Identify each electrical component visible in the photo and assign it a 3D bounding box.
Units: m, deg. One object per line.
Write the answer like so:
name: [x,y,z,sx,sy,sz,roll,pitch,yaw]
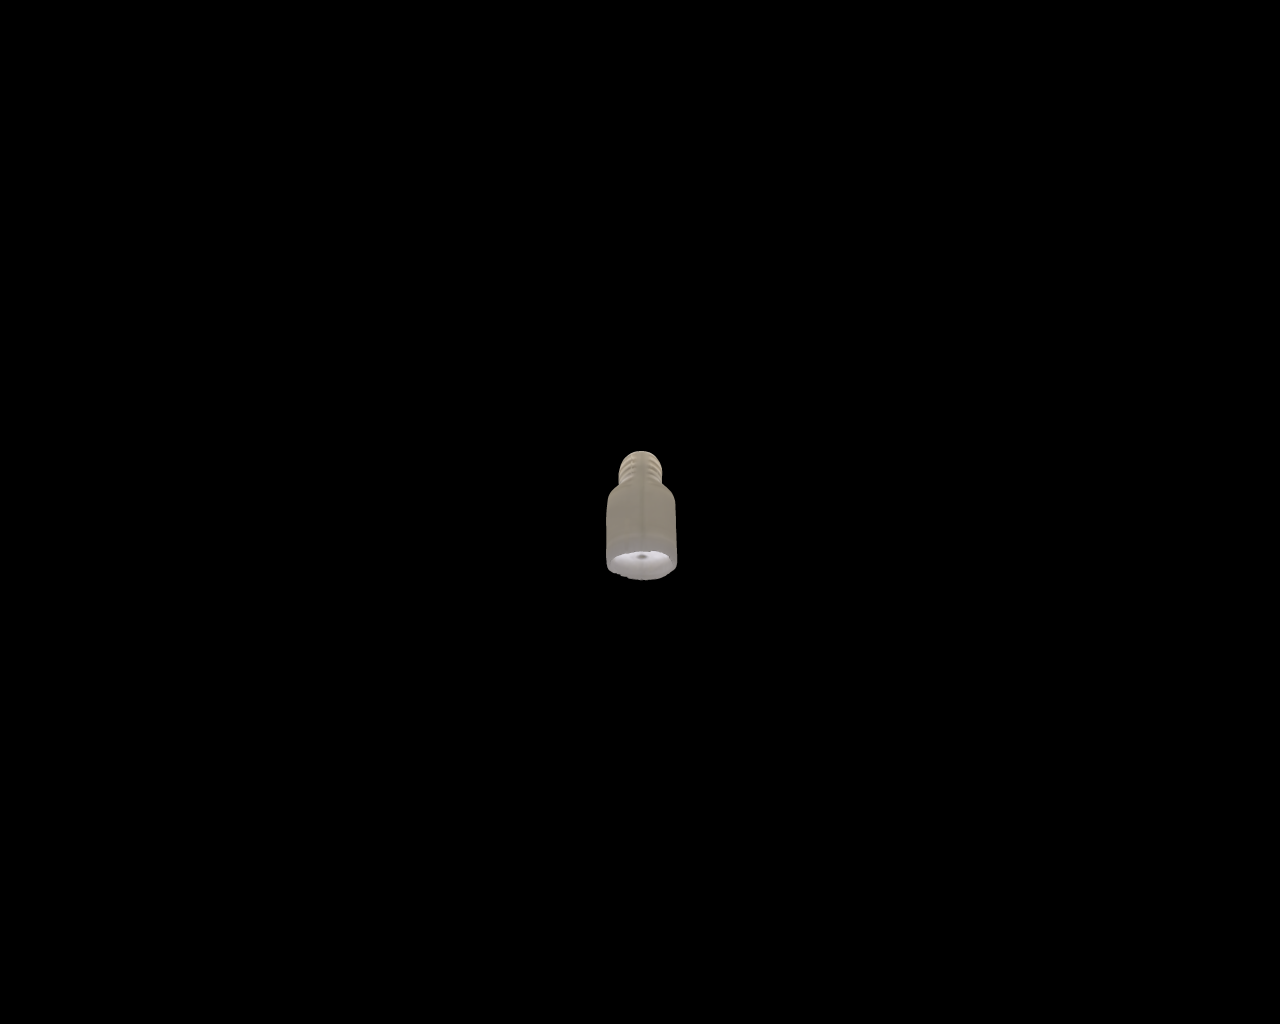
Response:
electrical component: [0.001,-0.003,0.650,0.043,0.081,0.043,0,-28,0]
